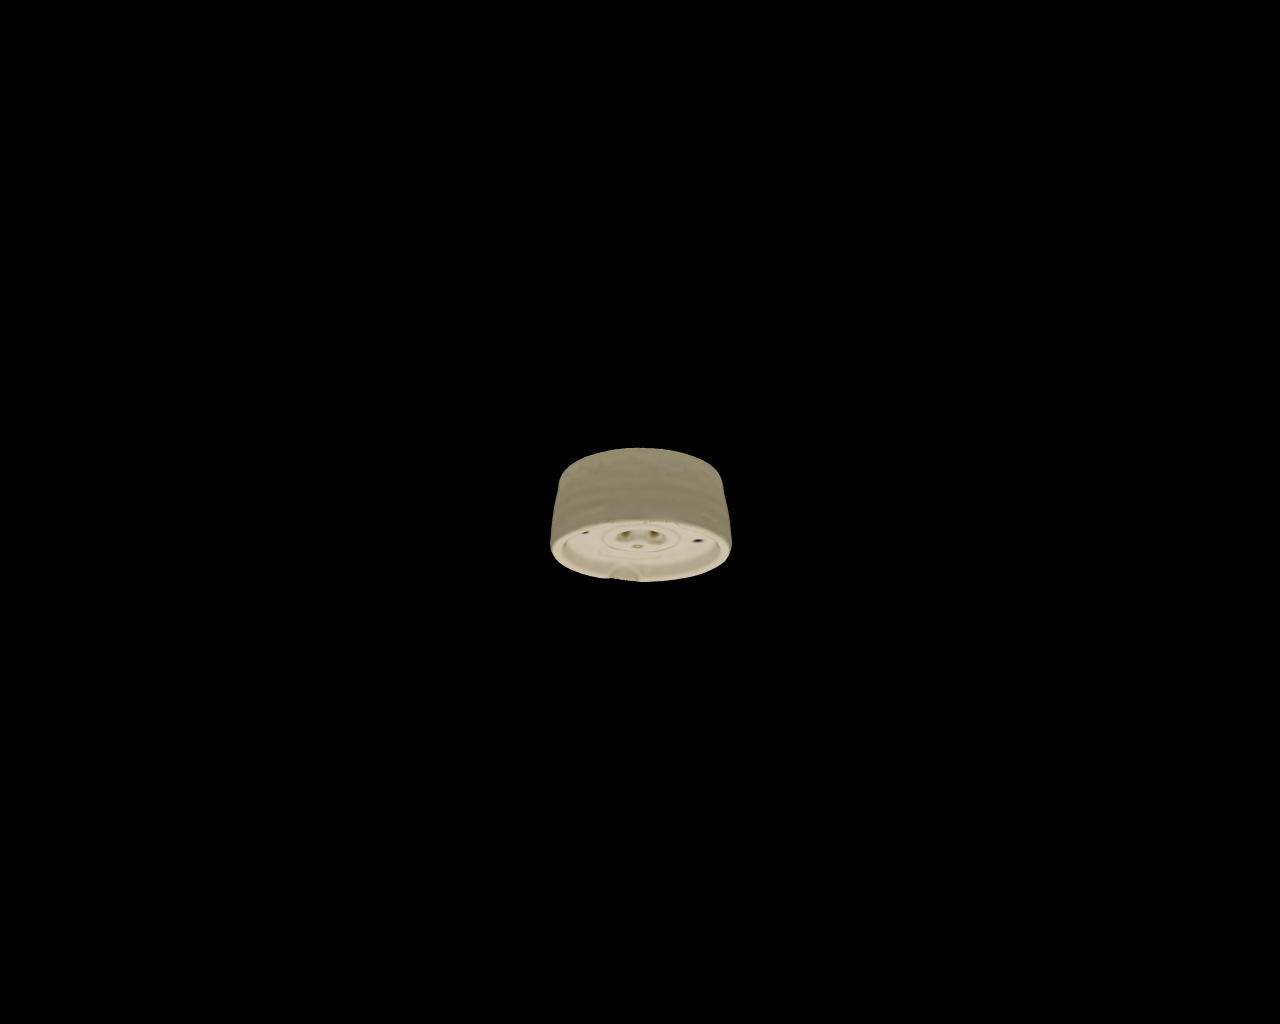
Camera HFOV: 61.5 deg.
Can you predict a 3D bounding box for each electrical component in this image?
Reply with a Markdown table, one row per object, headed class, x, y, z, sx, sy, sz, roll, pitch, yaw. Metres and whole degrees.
| class | x | y | z | sx | sy | sz | roll | pitch | yaw |
| --- | --- | --- | --- | --- | --- | --- | --- | --- | --- |
| electrical component | 0.001 | -0.003 | 0.650 | 0.108 | 0.060 | 0.108 | 0 | -22 | 0 |
